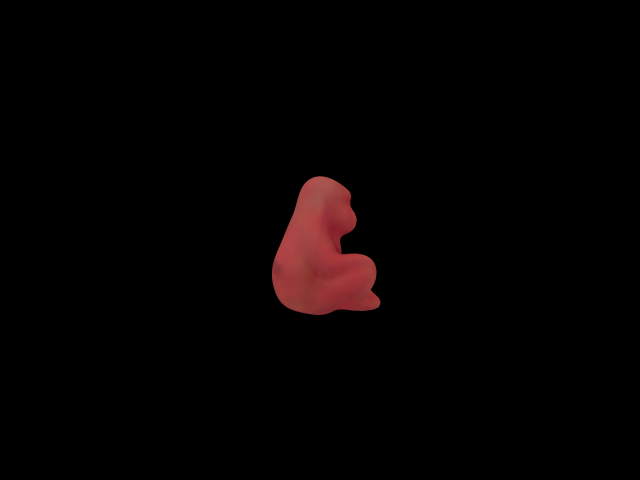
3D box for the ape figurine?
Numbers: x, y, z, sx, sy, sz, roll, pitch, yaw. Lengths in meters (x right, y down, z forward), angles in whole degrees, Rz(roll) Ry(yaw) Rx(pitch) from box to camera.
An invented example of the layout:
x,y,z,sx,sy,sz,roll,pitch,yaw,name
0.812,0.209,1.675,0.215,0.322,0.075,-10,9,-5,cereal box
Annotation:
x,y,z,sx,sy,sz,roll,pitch,yaw,name
0.004,0.001,0.400,0.076,0.092,0.077,-3,19,-7,ape figurine
